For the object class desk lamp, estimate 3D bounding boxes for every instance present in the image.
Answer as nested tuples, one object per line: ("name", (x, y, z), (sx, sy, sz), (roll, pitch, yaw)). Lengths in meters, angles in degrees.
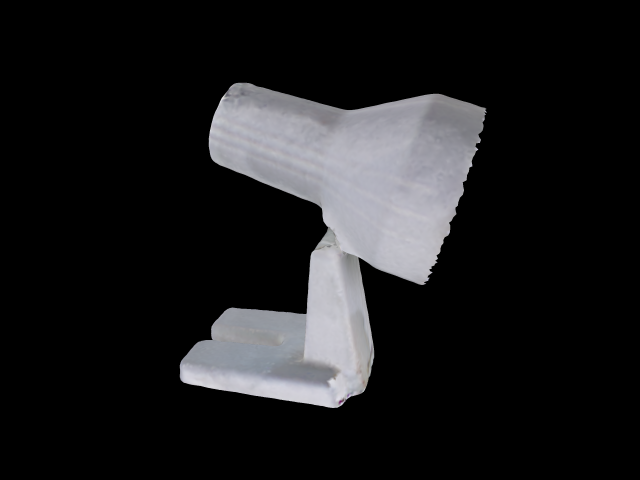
("desk lamp", (0.004, 0.001, 0.400), (0.203, 0.214, 0.118), (4, 19, 12))
